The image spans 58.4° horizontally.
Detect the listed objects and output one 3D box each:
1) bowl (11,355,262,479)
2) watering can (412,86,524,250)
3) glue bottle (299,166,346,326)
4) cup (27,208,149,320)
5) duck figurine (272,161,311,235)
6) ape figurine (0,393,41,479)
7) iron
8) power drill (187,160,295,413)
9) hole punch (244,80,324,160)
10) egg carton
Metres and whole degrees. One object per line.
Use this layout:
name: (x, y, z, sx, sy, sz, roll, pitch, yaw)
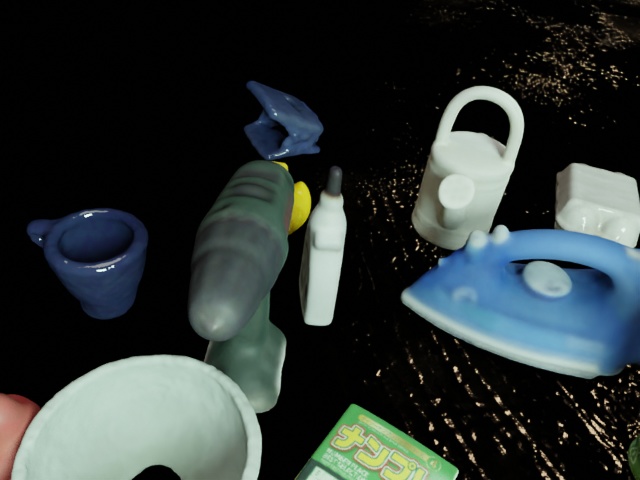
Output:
bowl: (-0.127, 0.171, 0.421, 0.167, 0.075, 0.167, 5, 40, -4)
watering can: (0.179, -0.085, 0.681, 0.101, 0.194, 0.173, 6, 40, -3)
glue bottle: (0.005, 0.002, 0.565, 0.037, 0.173, 0.078, 2, 41, -7)
cup: (-0.223, 0.028, 0.556, 0.117, 0.095, 0.092, 14, 41, 6)
duck figurine: (-0.055, -0.056, 0.690, 0.105, 0.086, 0.077, -24, 50, -32)
ape figurine: (-0.232, 0.144, 0.421, 0.076, 0.092, 0.078, 10, 40, 2)
iron: (0.222, 0.041, 0.582, 0.258, 0.141, 0.118, 11, 40, 3)
power drill: (-0.062, 0.046, 0.475, 0.075, 0.208, 0.229, 7, 40, -2)
hole punch: (-0.052, -0.181, 0.832, 0.101, 0.091, 0.108, -14, 45, -24)
egg carton: (0.364, -0.041, 0.758, 0.107, 0.069, 0.150, 16, 41, 9)
